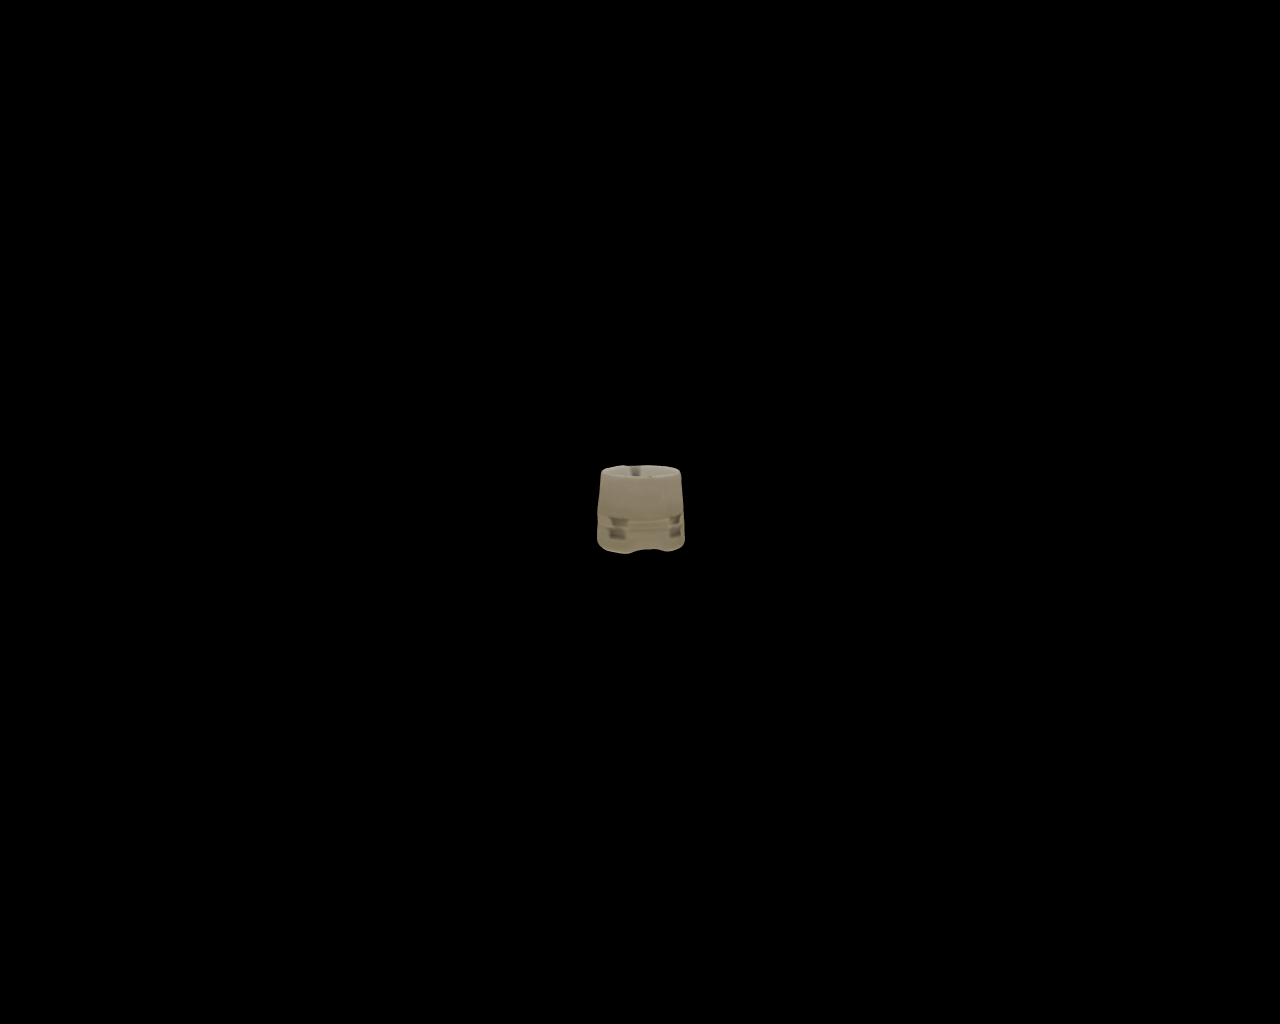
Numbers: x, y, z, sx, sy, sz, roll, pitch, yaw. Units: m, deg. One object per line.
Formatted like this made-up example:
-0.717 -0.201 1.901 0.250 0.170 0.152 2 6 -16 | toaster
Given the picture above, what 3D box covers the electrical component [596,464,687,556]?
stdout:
0.001 -0.003 0.650 0.055 0.047 0.055 0 11 0 | electrical component
